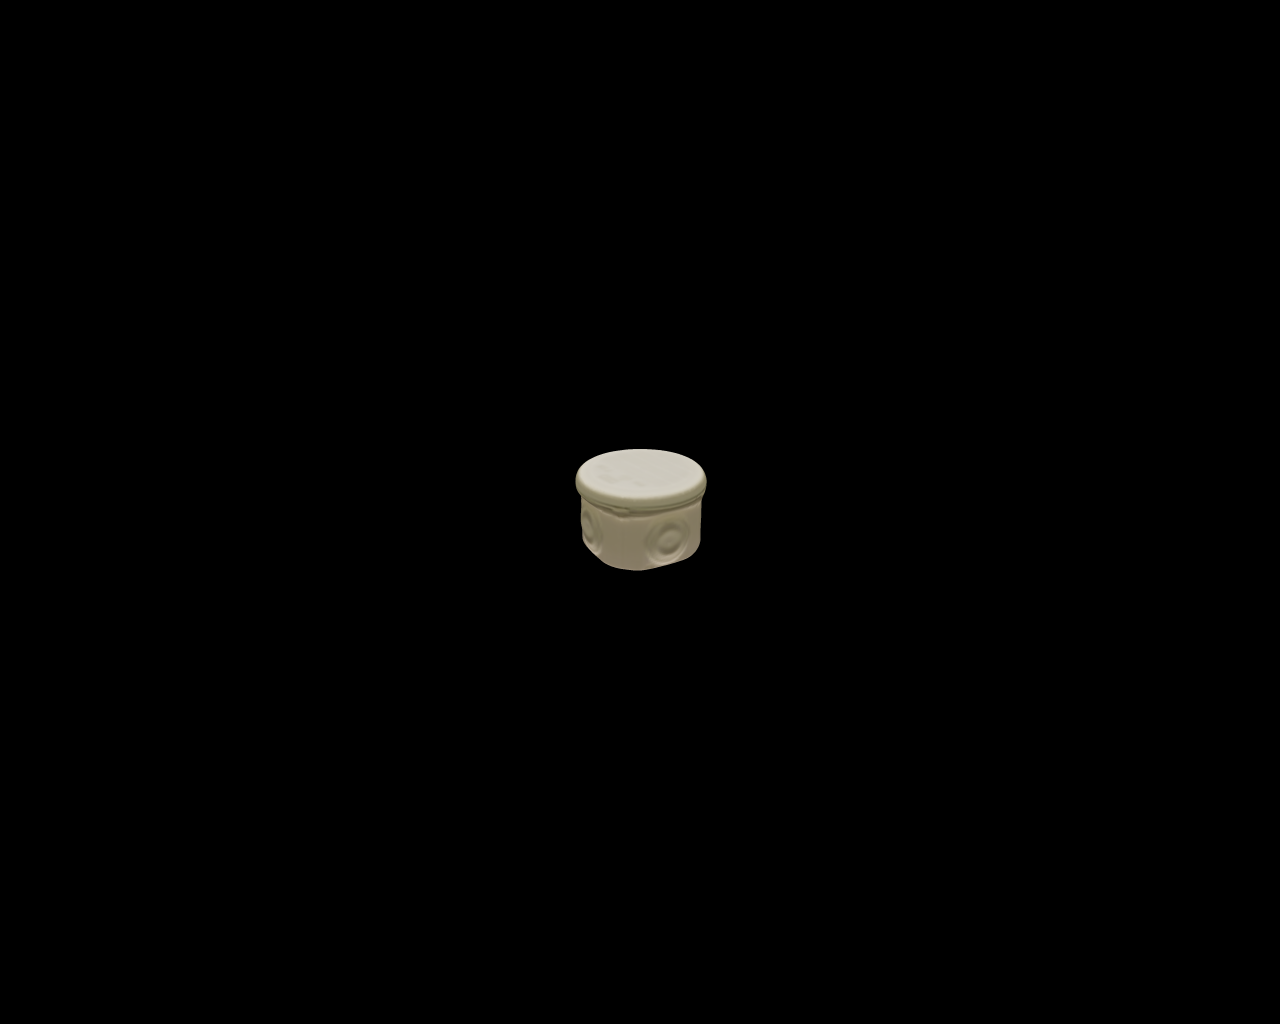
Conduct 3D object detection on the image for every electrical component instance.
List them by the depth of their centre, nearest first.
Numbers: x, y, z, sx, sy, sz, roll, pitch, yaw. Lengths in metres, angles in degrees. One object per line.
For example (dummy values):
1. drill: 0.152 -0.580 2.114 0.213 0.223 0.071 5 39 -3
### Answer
1. electrical component: 0.001 -0.003 0.650 0.080 0.050 0.080 0 25 0
